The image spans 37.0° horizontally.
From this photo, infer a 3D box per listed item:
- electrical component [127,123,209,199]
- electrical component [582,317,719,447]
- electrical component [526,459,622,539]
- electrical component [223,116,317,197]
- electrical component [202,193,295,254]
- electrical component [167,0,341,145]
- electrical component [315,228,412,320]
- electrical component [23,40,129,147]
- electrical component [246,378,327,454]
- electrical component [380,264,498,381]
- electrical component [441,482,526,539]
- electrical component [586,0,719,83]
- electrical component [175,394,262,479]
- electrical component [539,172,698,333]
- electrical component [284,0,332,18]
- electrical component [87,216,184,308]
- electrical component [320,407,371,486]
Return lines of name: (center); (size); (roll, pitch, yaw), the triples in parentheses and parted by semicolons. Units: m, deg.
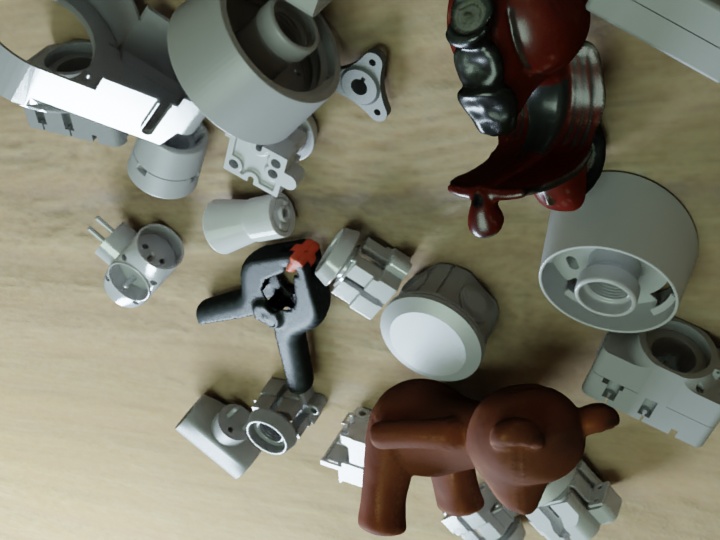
electrical component: (-0.144, -0.090, 0.816); (0.055, 0.055, 0.047); (33, 134, 3)
electrical component: (0.207, 0.070, 0.734); (0.089, 0.050, 0.055); (25, 137, 11)
electrical component: (0.159, 0.178, 0.857); (0.078, 0.058, 0.057); (-26, 113, 44)
electrical component: (-0.061, -0.089, 0.760); (0.066, 0.055, 0.048); (29, 137, 7)
electrical component: (-0.083, -0.038, 0.832); (0.065, 0.044, 0.044); (-9, 122, 32)
electrical component: (-0.060, -0.141, 0.680); (0.060, 0.108, 0.108); (-29, 108, 38)
electrical component: (0.000, 0.000, 0.809); (0.055, 0.048, 0.066); (32, 138, -8)
electrical component: (-0.211, -0.137, 0.817); (0.089, 0.050, 0.055); (15, 134, 22)
electrical component: (-0.070, 0.131, 0.961); (0.066, 0.055, 0.048); (4, 129, 30)
electrical component: (0.060, 0.039, 0.800); (0.080, 0.051, 0.080); (18, 135, 19)
electrical component: (0.110, 0.220, 0.934); (0.055, 0.048, 0.066); (48, 136, -2)
electrical component: (0.175, -0.155, 0.558); (0.083, 0.047, 0.075); (31, 137, 5)
electrical component: (-0.126, 0.152, 1.024); (0.077, 0.044, 0.079); (41, 137, -5)
electrical component: (0.166, -0.007, 0.701); (0.099, 0.064, 0.099); (17, 147, 11)
electrical component: (-0.021, -0.203, 0.638); (0.056, 0.050, 0.089); (32, 138, 4)
electrical component: (-0.200, -0.015, 0.923); (0.079, 0.044, 0.077); (42, 137, -7)
electrical component: (0.009, 0.158, 0.946); (0.081, 0.042, 0.063); (14, 129, 21)
